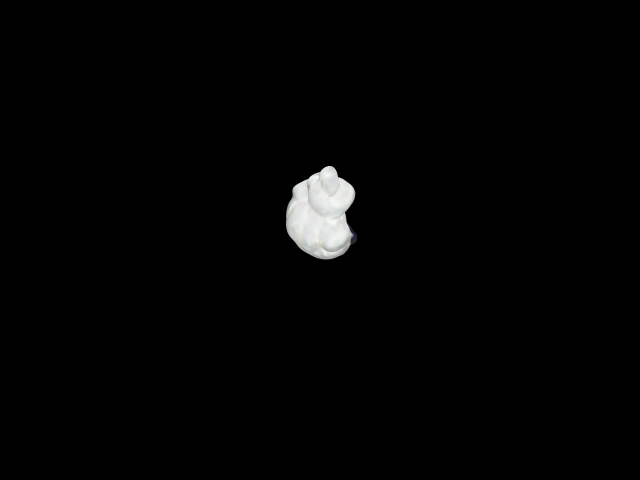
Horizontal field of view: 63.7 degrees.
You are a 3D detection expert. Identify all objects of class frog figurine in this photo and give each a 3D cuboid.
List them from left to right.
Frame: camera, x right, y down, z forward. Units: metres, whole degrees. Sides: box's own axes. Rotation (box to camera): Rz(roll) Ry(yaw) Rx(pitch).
[{"bbox_3d":[0.003,-0.043,0.850,0.123,0.139,0.157,-21,-17,-6],"label":"frog figurine"}]
